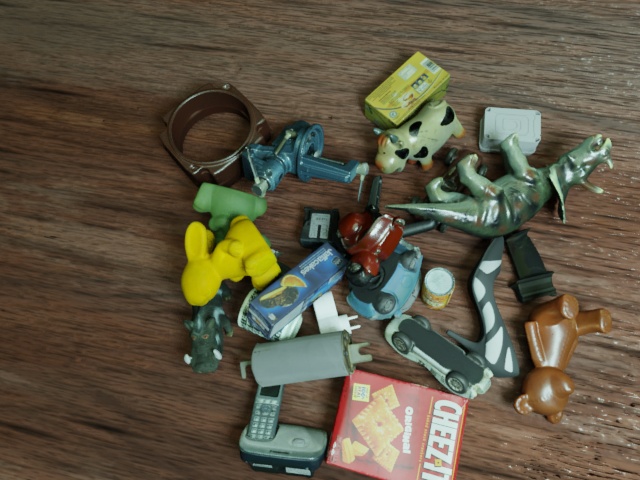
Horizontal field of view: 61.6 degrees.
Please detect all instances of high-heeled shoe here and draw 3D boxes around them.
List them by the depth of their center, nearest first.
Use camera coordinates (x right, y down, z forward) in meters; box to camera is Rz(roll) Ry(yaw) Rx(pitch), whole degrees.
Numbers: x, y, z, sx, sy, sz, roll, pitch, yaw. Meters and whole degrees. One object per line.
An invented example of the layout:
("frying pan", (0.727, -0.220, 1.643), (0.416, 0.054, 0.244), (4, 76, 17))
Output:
("high-heeled shoe", (0.332, 0.119, 0.977), (0.145, 0.086, 0.248), (26, 79, 11))

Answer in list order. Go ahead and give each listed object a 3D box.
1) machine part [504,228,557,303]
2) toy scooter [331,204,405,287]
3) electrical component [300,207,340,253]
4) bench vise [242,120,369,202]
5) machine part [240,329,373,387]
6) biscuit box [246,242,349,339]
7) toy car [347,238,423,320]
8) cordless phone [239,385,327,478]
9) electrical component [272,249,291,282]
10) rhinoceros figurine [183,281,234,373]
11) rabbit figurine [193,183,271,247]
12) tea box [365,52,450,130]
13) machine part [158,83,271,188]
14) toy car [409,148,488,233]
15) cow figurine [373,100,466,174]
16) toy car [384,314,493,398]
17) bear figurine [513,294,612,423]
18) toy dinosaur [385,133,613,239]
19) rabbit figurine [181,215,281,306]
("machine part", (0.391, 0.047, 1.019), (0.084, 0.039, 0.139), (-14, 71, 5))
("toy scooter", (0.090, -0.010, 0.953), (0.135, 0.075, 0.184), (-49, 26, 19))
("electrical component", (-0.002, -0.003, 1.067), (0.075, 0.047, 0.119), (7, 69, 8))
("bench vise", (-0.026, -0.153, 1.065), (0.241, 0.128, 0.224), (17, 38, 17))
("machine part", (-0.029, 0.205, 0.930), (0.243, 0.079, 0.079), (-12, 68, 18))
("biscuit box", (-0.037, 0.087, 0.964), (0.063, 0.059, 0.203), (42, 55, 16))
("toy car", (0.133, 0.081, 0.992), (0.161, 0.102, 0.109), (-55, 39, -3))
("cordless phone", (-0.055, 0.310, 0.946), (0.147, 0.088, 0.184), (4, 51, 7))
("electrical component", (-0.072, 0.056, 1.043), (0.102, 0.078, 0.045), (31, 99, 21))
("rhinoceros figurine", (-0.206, 0.152, 0.994), (0.073, 0.112, 0.190), (-5, 61, 1))
("rabbit figurine", (-0.176, -0.012, 1.069), (0.159, 0.121, 0.170), (15, 90, 3))
("tea box", (0.186, -0.308, 1.152), (0.169, 0.068, 0.098), (-42, 72, -9))
("machine part", (-0.224, -0.223, 1.148), (0.201, 0.087, 0.201), (-40, 73, -10))
("toy car", (0.259, -0.105, 1.080), (0.089, 0.053, 0.202), (35, 77, 19))
("cow figurine", (0.189, -0.205, 1.076), (0.195, 0.127, 0.086), (-42, 38, -6))
("toy car", (0.207, 0.201, 0.946), (0.202, 0.056, 0.073), (34, 50, 28))
("bear figurine", (0.404, 0.205, 0.912), (0.120, 0.132, 0.196), (23, 64, -16))
("toy dinosaur", (0.336, -0.075, 1.000), (0.405, 0.131, 0.192), (-28, 78, -5))
("rabbit figurine", (-0.176, 0.038, 0.951), (0.173, 0.122, 0.162), (-37, 81, -5))
